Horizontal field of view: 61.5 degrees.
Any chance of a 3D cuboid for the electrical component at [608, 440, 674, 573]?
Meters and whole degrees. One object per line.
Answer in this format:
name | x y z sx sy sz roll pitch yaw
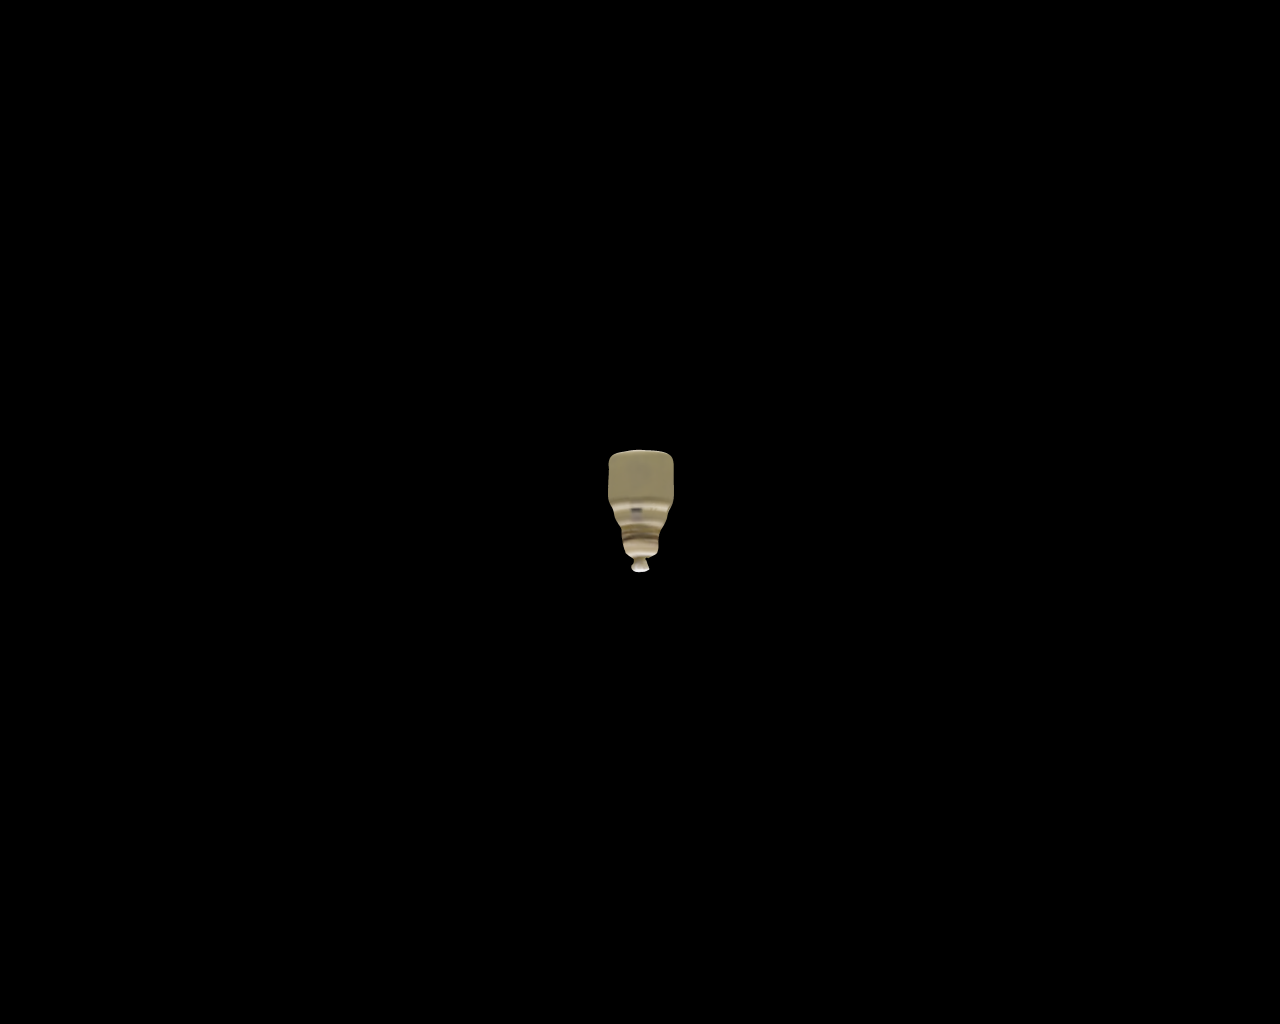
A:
electrical component | 0.001 -0.003 0.650 0.040 0.078 0.040 0 -7 0
